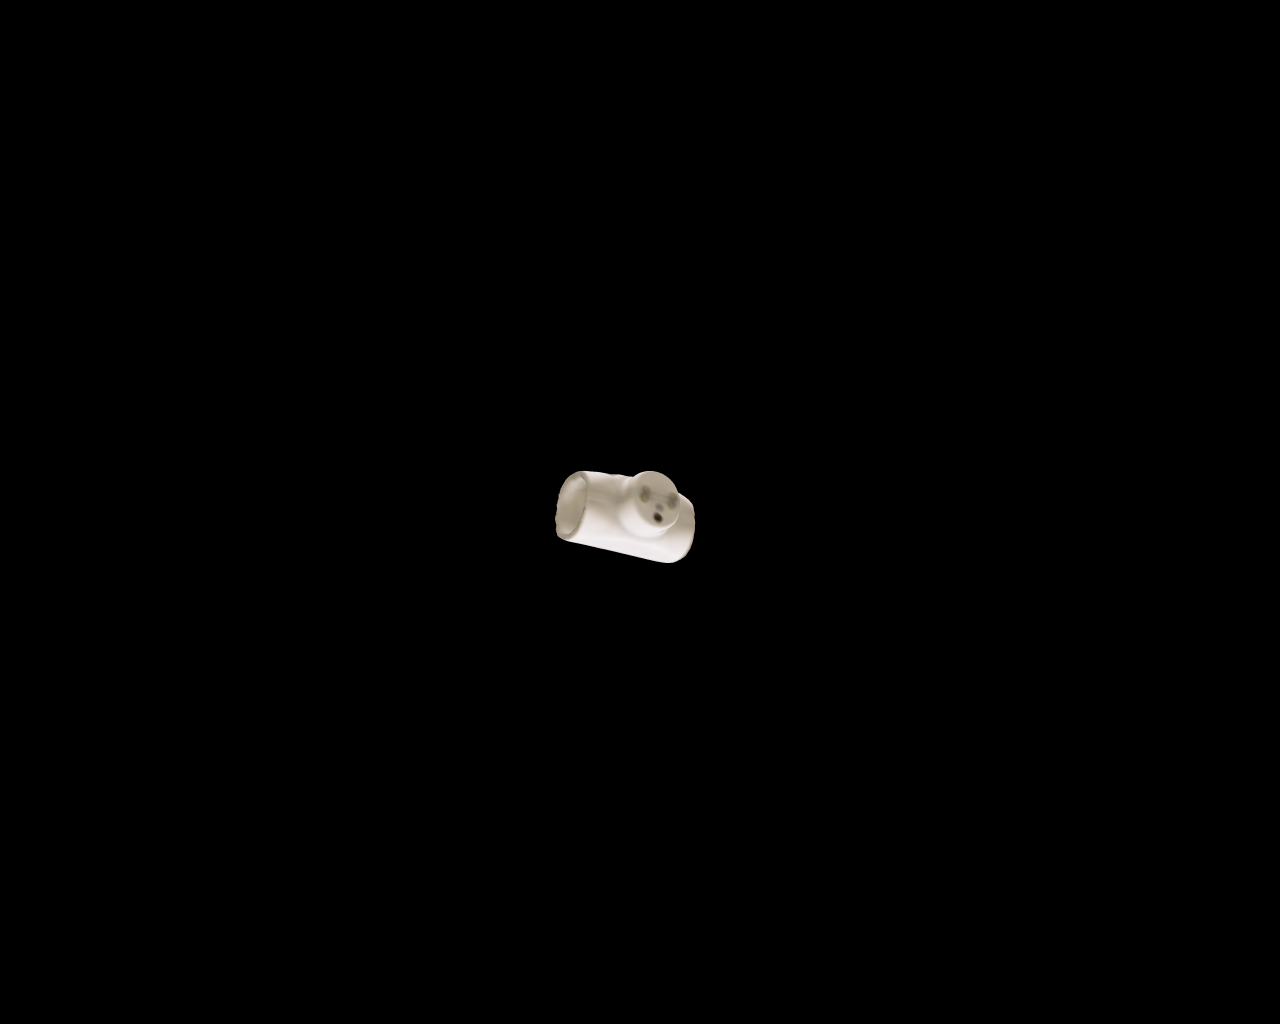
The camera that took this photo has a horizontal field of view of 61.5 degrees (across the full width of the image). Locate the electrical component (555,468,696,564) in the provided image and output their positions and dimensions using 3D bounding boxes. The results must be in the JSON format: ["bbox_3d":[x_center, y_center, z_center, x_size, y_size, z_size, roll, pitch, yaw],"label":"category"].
[{"bbox_3d":[0.001,-0.003,0.650,0.077,0.044,0.079,14,-27,-29],"label":"electrical component"}]
